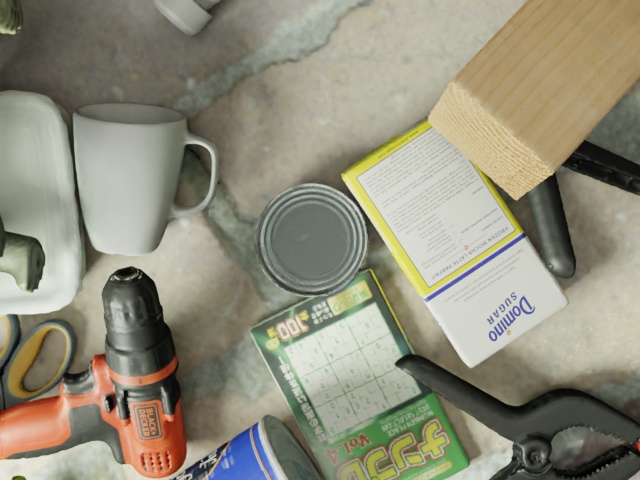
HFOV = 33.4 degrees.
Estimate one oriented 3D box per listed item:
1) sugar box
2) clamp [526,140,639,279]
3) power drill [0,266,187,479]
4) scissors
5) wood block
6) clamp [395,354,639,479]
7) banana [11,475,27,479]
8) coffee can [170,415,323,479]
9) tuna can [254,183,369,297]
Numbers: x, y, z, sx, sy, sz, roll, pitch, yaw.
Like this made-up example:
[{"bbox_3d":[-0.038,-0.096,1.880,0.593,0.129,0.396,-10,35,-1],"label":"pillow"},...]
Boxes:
[{"bbox_3d":[0.101,-0.002,0.810,0.093,0.048,0.176,-33,97,1],"label":"sugar box"},{"bbox_3d":[0.175,-0.068,0.797,0.120,0.039,0.171,-30,86,-29],"label":"clamp"},{"bbox_3d":[-0.198,0.108,0.793,0.187,0.057,0.184,-5,119,-1],"label":"power drill"},{"bbox_3d":[-0.276,0.133,0.852,0.096,0.016,0.202,41,96,-1],"label":"scissors"},{"bbox_3d":[0.180,-0.138,0.739,0.090,0.091,0.206,42,80,3],"label":"wood block"},{"bbox_3d":[0.156,0.155,0.825,0.210,0.036,0.164,-11,94,-2],"label":"clamp"},{"bbox_3d":[-0.181,0.268,0.845,0.197,0.037,0.070,39,129,-8],"label":"banana"},{"bbox_3d":[-0.070,0.213,0.810,0.140,0.103,0.103,-34,94,5],"label":"coffee can"},{"bbox_3d":[-0.005,0.001,0.812,0.086,0.033,0.086,0,86,6],"label":"tuna can"}]
